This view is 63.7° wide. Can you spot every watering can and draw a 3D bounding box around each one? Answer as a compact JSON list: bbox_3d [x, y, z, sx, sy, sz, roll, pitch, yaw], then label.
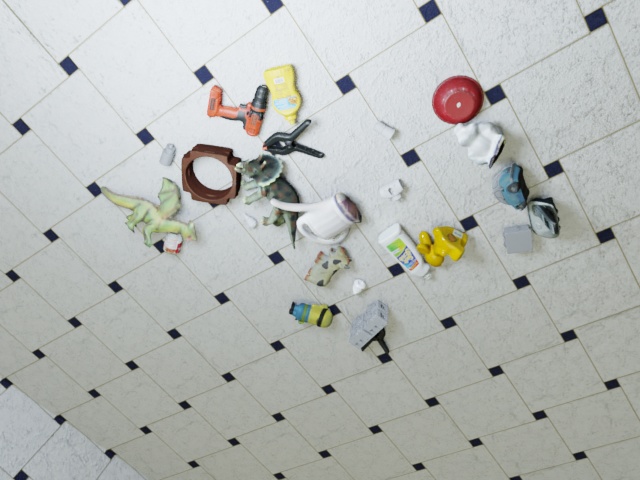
[{"bbox_3d":[0.006,-0.091,1.816,0.222,0.106,0.343,-32,-44,21],"label":"watering can"}]

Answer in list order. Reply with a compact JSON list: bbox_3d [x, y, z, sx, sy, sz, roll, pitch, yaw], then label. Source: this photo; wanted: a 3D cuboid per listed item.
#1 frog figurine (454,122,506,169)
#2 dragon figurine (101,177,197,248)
[{"bbox_3d":[0.507,-0.318,1.656,0.161,0.134,0.125,31,47,23],"label":"frog figurine"},{"bbox_3d":[-0.622,-0.128,1.927,0.242,0.412,0.122,-45,-6,3],"label":"dragon figurine"}]
